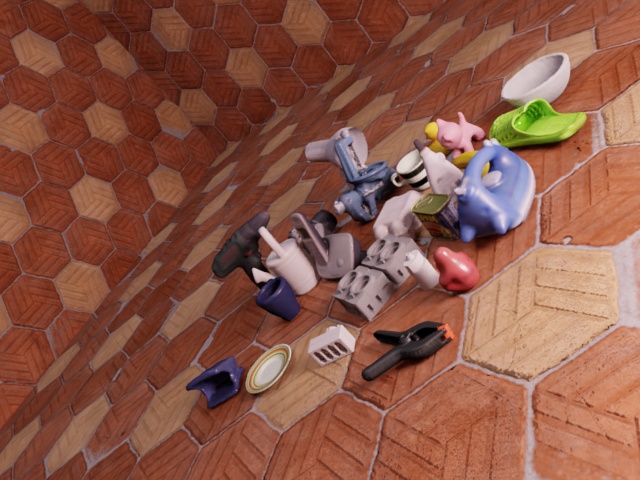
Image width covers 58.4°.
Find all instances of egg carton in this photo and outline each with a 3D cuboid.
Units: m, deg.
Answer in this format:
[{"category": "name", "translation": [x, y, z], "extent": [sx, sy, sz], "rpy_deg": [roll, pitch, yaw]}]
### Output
[{"category": "egg carton", "translation": [0.187, -0.049, 1.328], "extent": [0.107, 0.069, 0.150], "rpy_deg": [-20, 30, 43]}]

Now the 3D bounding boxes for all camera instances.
[{"category": "camera", "translation": [-0.011, -0.026, 1.578], "extent": [0.137, 0.101, 0.142], "rpy_deg": [-51, 23, -22]}]

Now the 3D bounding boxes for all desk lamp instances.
[{"category": "desk lamp", "translation": [0.066, -0.211, 1.646], "extent": [0.202, 0.214, 0.118], "rpy_deg": [-15, 34, 48]}]

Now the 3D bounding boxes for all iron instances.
[{"category": "iron", "translation": [0.333, -0.119, 1.115], "extent": [0.118, 0.142, 0.259], "rpy_deg": [-17, 32, 47]}]

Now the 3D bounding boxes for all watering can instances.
[{"category": "watering can", "translation": [-0.094, 0.048, 1.451], "extent": [0.173, 0.194, 0.100], "rpy_deg": [-50, 23, -19]}]

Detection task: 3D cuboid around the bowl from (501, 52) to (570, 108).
[{"category": "bowl", "translation": [0.520, -0.361, 1.353], "extent": [0.167, 0.075, 0.167], "rpy_deg": [-35, 22, 17]}]

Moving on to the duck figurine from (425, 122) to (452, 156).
[{"category": "duck figurine", "translation": [0.309, -0.269, 1.521], "extent": [0.105, 0.086, 0.077], "rpy_deg": [-51, 23, -22]}]

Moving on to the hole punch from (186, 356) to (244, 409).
[{"category": "hole punch", "translation": [-0.245, 0.320, 1.331], "extent": [0.108, 0.091, 0.101], "rpy_deg": [-34, 23, 19]}]

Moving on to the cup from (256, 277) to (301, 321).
[{"category": "cup", "translation": [-0.096, 0.146, 1.402], "extent": [0.091, 0.095, 0.117], "rpy_deg": [-39, 22, 6]}]

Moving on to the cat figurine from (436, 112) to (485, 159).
[{"category": "cat figurine", "translation": [0.337, -0.265, 1.422], "extent": [0.067, 0.118, 0.128], "rpy_deg": [-10, 38, 53]}]

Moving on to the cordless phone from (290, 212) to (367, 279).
[{"category": "cordless phone", "translation": [0.013, 0.005, 1.364], "extent": [0.147, 0.185, 0.094], "rpy_deg": [-12, 36, 51]}]

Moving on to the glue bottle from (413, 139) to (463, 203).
[{"category": "glue bottle", "translation": [0.260, -0.157, 1.269], "extent": [0.078, 0.173, 0.037], "rpy_deg": [-37, 22, 12]}]

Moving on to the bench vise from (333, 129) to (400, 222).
[{"category": "bench vise", "translation": [0.098, -0.169, 1.502], "extent": [0.121, 0.220, 0.208], "rpy_deg": [-18, 32, 46]}]

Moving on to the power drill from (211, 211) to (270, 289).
[{"category": "power drill", "translation": [-0.169, 0.053, 1.550], "extent": [0.229, 0.209, 0.075], "rpy_deg": [-35, 23, 16]}]

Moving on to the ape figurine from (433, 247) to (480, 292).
[{"category": "ape figurine", "translation": [0.237, 0.047, 1.030], "extent": [0.078, 0.092, 0.076], "rpy_deg": [-45, 22, -9]}]
